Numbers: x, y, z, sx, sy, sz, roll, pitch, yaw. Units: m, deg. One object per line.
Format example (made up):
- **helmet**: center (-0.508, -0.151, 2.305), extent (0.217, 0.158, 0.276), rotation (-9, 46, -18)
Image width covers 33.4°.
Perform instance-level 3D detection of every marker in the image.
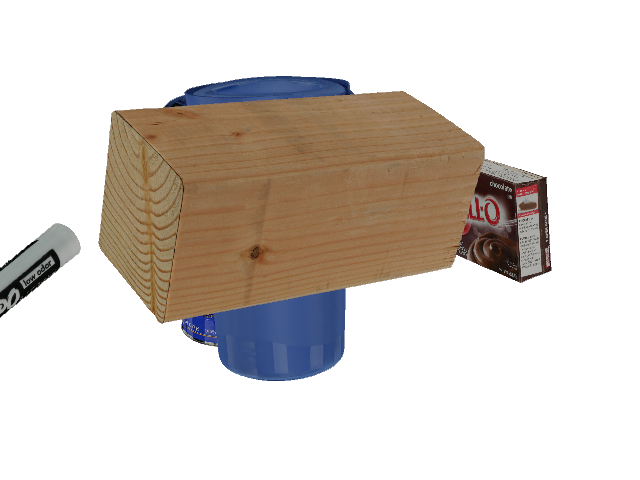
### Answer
- **marker**: center (-0.158, 0.032, 0.495), extent (0.020, 0.020, 0.121), rotation (0, 34, 39)

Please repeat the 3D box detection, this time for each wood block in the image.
- **wood block**: center (-0.015, -0.027, 0.636), extent (0.205, 0.091, 0.090), rotation (-9, 35, -34)

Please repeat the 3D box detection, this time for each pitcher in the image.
- **pitcher**: center (-0.047, -0.014, 0.888), extent (0.144, 0.243, 0.149), rotation (-7, 15, -19)

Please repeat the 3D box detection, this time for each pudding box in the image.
- **pudding box**: center (0.158, -0.022, 0.953), extent (0.039, 0.090, 0.114), rotation (-16, 19, -23)

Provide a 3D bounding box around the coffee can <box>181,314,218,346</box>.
- **coffee can**: center (-0.103, 0.031, 1.172), extent (0.103, 0.140, 0.103), rotation (1, 23, -1)
